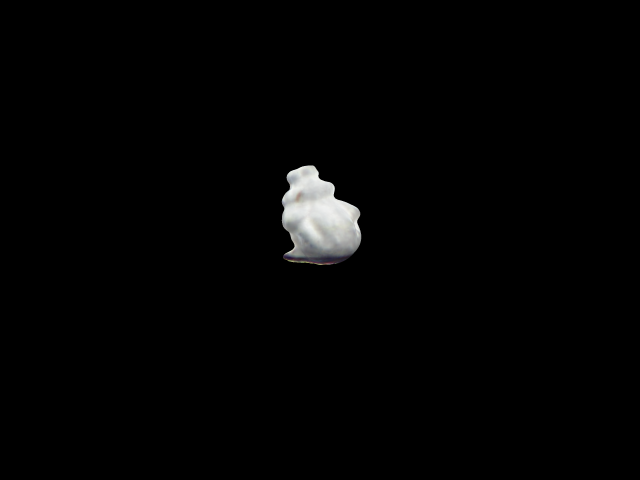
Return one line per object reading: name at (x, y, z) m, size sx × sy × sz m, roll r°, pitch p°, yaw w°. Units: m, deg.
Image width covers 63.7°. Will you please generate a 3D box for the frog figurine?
frog figurine at (0.003, -0.043, 0.850) m, size 0.137 × 0.158 × 0.123 m, roll -3°, pitch 9°, yaw -19°
